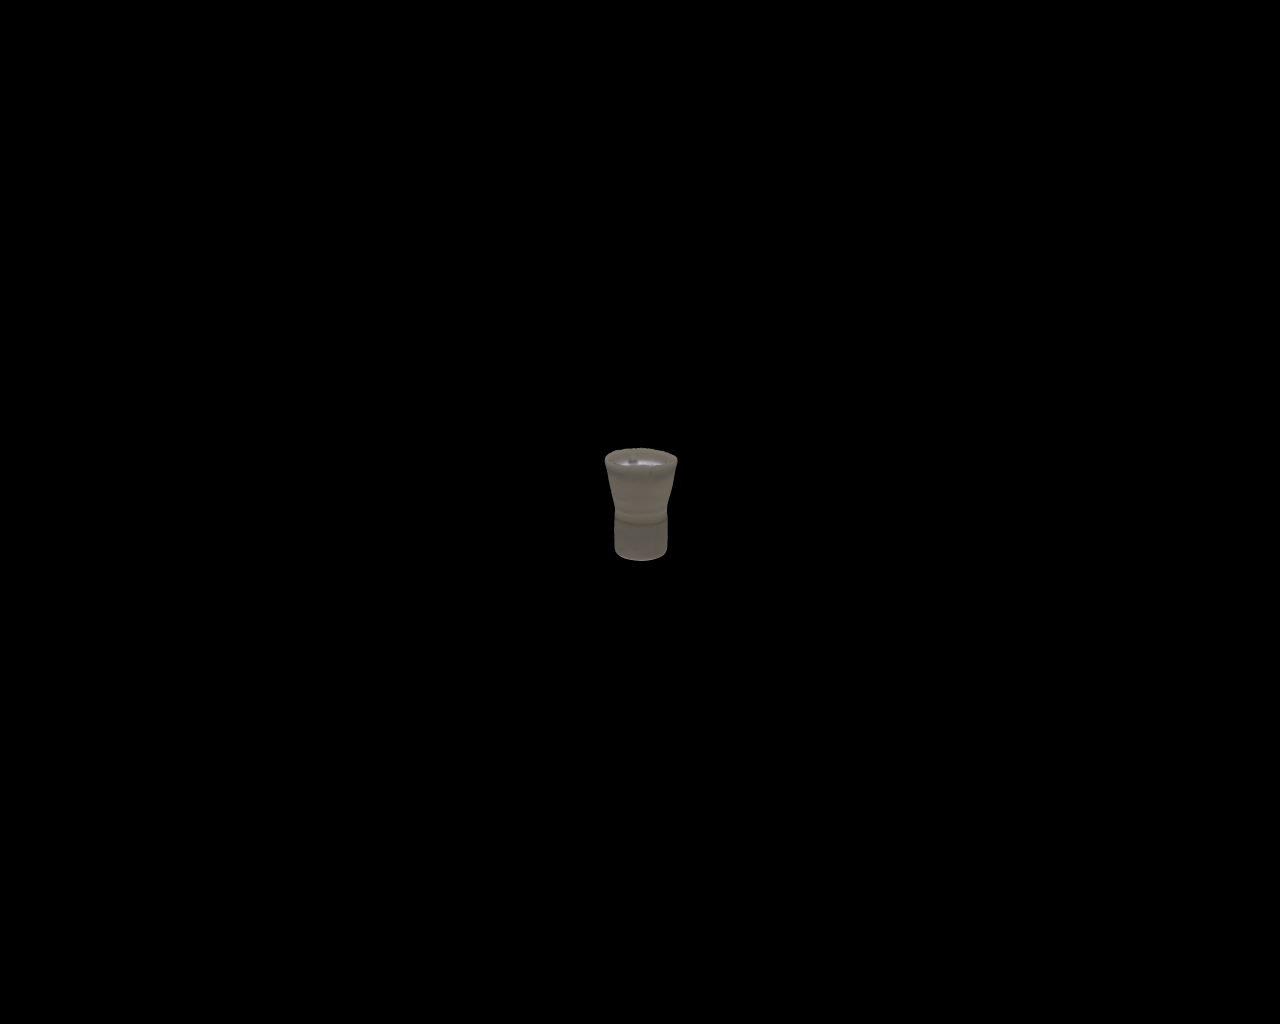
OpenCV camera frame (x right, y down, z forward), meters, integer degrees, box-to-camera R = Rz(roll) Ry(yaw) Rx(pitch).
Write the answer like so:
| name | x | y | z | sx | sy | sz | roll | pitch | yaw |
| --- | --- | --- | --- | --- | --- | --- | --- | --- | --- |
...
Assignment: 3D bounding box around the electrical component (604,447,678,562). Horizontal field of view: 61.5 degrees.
| name | x | y | z | sx | sy | sz | roll | pitch | yaw |
| --- | --- | --- | --- | --- | --- | --- | --- | --- | --- |
| electrical component | 0.001 | -0.003 | 0.650 | 0.044 | 0.065 | 0.044 | 0 | 19 | 0 |
